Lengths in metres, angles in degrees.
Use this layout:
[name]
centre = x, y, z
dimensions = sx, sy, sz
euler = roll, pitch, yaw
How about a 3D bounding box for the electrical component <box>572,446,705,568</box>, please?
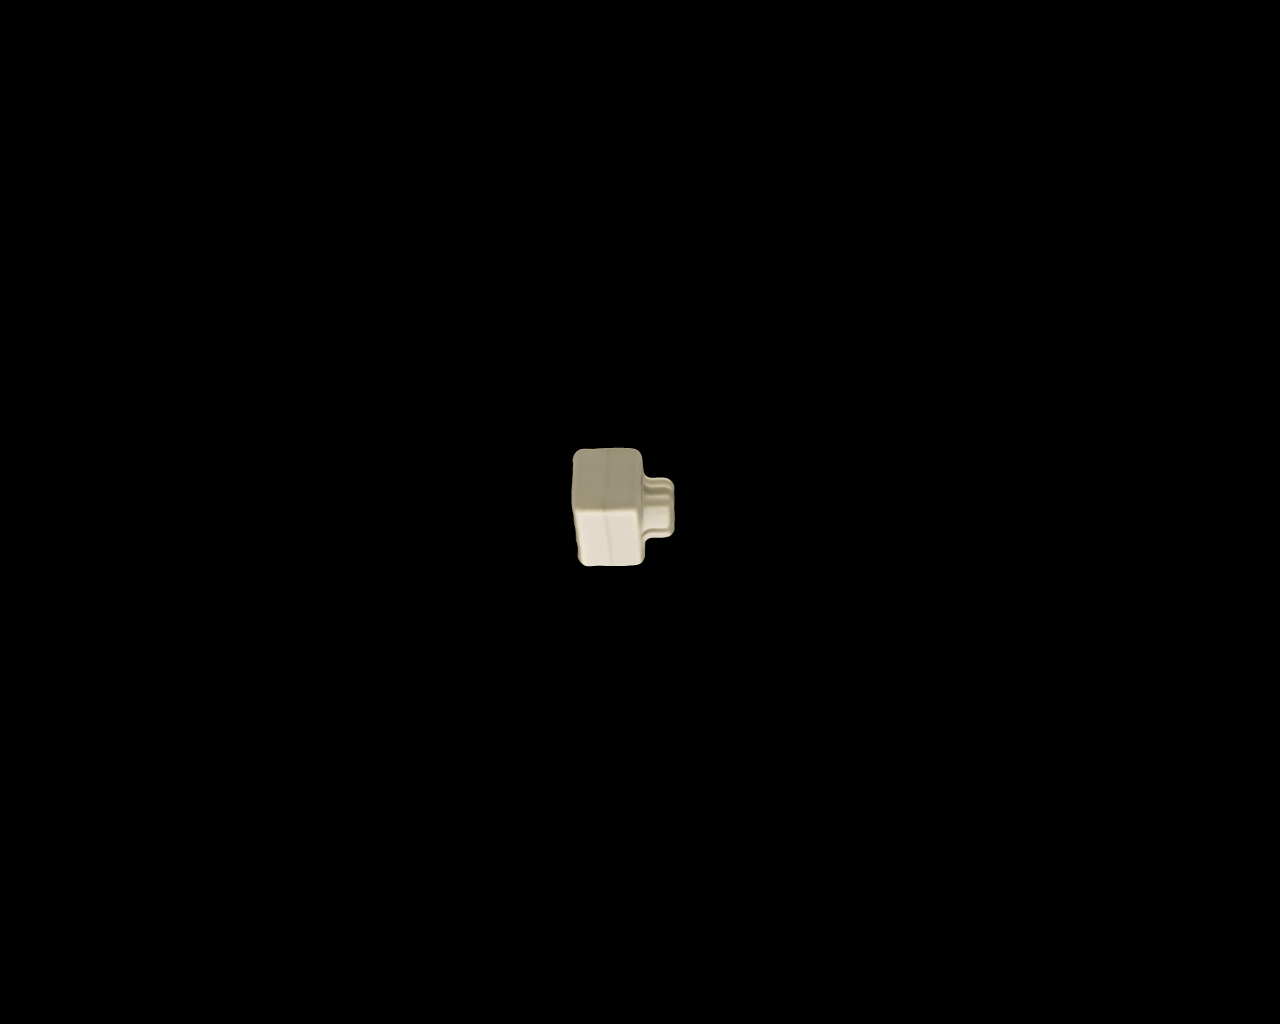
[electrical component]
centre = 0.001, -0.003, 0.650
dimensions = 0.077, 0.047, 0.065
euler = -1, -34, 2
